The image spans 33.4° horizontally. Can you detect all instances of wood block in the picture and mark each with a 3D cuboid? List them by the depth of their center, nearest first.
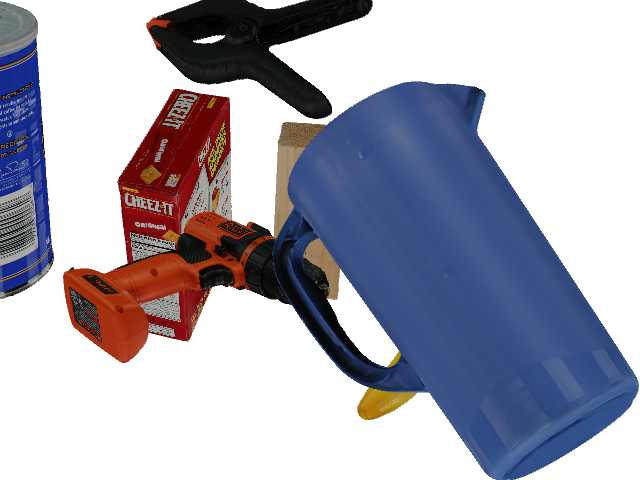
[{"bbox_3d":[-0.013,-0.039,1.373,0.090,0.206,0.091,4,26,0],"label":"wood block"}]

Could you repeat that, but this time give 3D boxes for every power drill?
[{"bbox_3d":[-0.110,0.040,0.919,0.187,0.057,0.185,-21,29,-35],"label":"power drill"}]

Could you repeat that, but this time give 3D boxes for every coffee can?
[{"bbox_3d":[-0.200,-0.049,0.575,0.103,0.140,0.103,2,27,-1],"label":"coffee can"}]

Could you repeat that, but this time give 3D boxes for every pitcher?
[{"bbox_3d":[0.082,0.032,0.689,0.144,0.243,0.149,-19,-27,-27],"label":"pitcher"}]

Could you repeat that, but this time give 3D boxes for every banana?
[{"bbox_3d":[0.081,0.107,0.998,0.070,0.037,0.197,-22,18,18],"label":"banana"}]

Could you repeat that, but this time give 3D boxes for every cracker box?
[{"bbox_3d":[-0.150,-0.026,1.132,0.072,0.214,0.164,11,44,9],"label":"cracker box"}]

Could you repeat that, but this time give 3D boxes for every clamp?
[{"bbox_3d":[-0.046,-0.157,0.811,0.172,0.120,0.039,18,-34,21],"label":"clamp"}]
